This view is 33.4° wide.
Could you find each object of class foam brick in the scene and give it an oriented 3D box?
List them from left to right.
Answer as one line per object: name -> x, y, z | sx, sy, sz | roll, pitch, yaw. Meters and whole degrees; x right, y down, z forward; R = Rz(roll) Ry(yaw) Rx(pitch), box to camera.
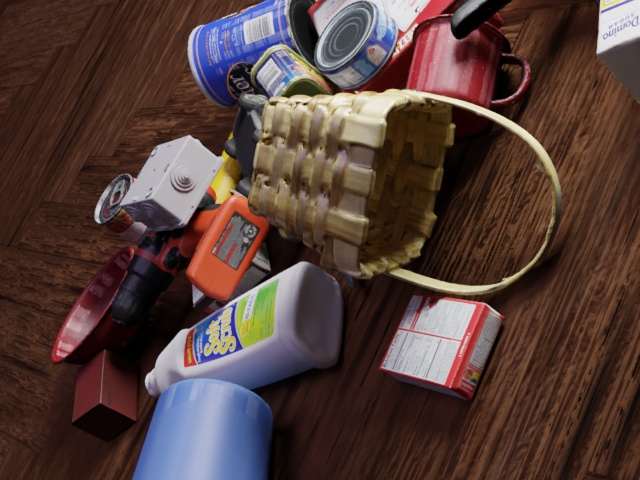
foam brick -> -0.238, 0.172, 1.187 | 0.051, 0.053, 0.078 | -36, 37, 27

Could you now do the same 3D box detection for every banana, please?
banana -> -0.120, -0.056, 1.252 | 0.070, 0.037, 0.197 | 8, 68, 53

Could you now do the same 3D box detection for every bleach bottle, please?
bleach bottle -> -0.087, 0.111, 1.043 | 0.251, 0.068, 0.102 | -29, 40, 38

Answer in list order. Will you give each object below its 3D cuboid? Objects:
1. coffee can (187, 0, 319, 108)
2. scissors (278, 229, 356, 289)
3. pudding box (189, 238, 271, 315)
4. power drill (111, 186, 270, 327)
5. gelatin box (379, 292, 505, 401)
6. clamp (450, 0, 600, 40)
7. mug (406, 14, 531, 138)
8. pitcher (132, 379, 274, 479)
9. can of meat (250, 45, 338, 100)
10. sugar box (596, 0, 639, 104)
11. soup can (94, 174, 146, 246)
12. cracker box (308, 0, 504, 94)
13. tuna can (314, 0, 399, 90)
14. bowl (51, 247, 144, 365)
coffee can -> -0.069, -0.223, 1.249 | 0.141, 0.102, 0.102 | -15, 49, 29
scissors -> -0.007, 0.001, 1.064 | 0.096, 0.016, 0.202 | -55, 33, 36
pudding box -> -0.101, 0.019, 1.162 | 0.090, 0.039, 0.113 | -43, 32, 23
power drill -> -0.141, 0.016, 1.121 | 0.188, 0.057, 0.184 | 6, 66, 58
gelatin box -> 0.097, 0.084, 0.861 | 0.089, 0.030, 0.073 | 6, 68, 54
clamp -> 0.205, -0.253, 0.932 | 0.165, 0.036, 0.210 | 5, 71, 18
mug -> 0.134, -0.146, 0.976 | 0.117, 0.093, 0.081 | 7, 68, 19
pitcher -> -0.112, 0.250, 0.907 | 0.149, 0.145, 0.242 | -16, 45, 28
can of meat -> -0.017, -0.153, 1.149 | 0.057, 0.102, 0.084 | -48, 36, 12
sugar box -> 0.261, -0.191, 0.838 | 0.048, 0.093, 0.176 | -21, 47, 39
soup can -> -0.208, -0.025, 1.276 | 0.069, 0.102, 0.068 | -32, 39, 31
cracker box -> 0.083, -0.235, 1.123 | 0.164, 0.072, 0.214 | -44, 36, 19
tuna can -> 0.035, -0.194, 1.054 | 0.086, 0.033, 0.086 | -31, 42, 33
bowl -> -0.247, 0.089, 1.252 | 0.162, 0.055, 0.162 | -46, 21, 23
